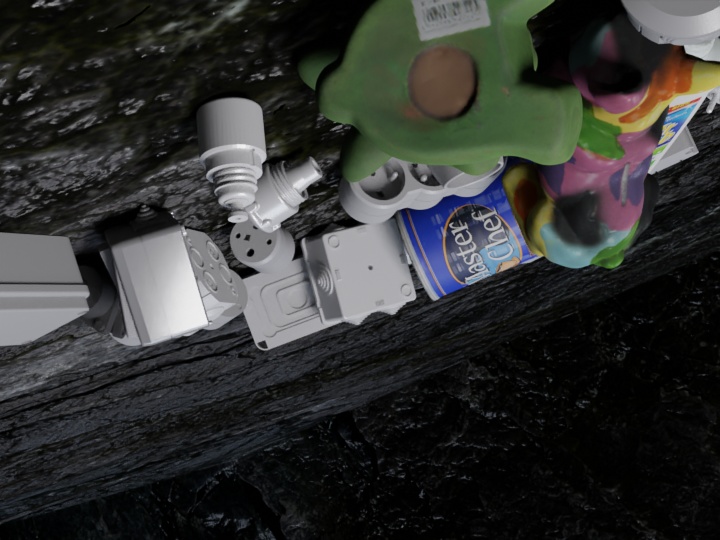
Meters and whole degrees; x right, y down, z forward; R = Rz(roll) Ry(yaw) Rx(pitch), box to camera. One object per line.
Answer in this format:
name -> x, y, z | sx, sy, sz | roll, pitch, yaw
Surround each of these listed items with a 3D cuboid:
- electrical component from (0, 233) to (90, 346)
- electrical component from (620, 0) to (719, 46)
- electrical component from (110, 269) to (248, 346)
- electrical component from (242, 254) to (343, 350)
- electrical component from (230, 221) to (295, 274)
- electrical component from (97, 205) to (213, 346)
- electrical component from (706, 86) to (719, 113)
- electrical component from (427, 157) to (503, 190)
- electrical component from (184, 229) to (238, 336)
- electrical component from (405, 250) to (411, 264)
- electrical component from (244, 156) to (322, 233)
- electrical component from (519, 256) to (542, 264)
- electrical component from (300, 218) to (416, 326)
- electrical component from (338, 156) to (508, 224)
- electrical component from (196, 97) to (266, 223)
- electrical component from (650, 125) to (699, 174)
electrical component -> -0.256, 0.016, 0.756 | 0.078, 0.057, 0.113 | -26, 168, 24
electrical component -> 0.188, -0.169, 0.618 | 0.080, 0.080, 0.051 | -23, 174, 13
electrical component -> -0.161, 0.027, 0.995 | 0.138, 0.052, 0.074 | -10, 165, -43
electrical component -> -0.063, 0.028, 1.094 | 0.113, 0.078, 0.057 | -21, -177, -1
electrical component -> -0.084, -0.022, 0.920 | 0.045, 0.045, 0.055 | -22, 169, 7
electrical component -> -0.155, 0.000, 0.791 | 0.061, 0.096, 0.062 | -18, -162, -13
electrical component -> 0.308, -0.163, 0.892 | 0.079, 0.044, 0.077 | -59, -176, -23
electrical component -> 0.078, -0.102, 0.744 | 0.079, 0.077, 0.043 | -14, 168, -33
electrical component -> -0.141, 0.009, 0.877 | 0.051, 0.080, 0.080 | -29, 167, 14
electrical component -> 0.083, -0.039, 1.142 | 0.077, 0.043, 0.079 | -24, 169, 15
electrical component -> -0.058, -0.060, 0.790 | 0.062, 0.048, 0.048 | -31, 167, 14
electrical component -> 0.179, -0.058, 1.121 | 0.076, 0.083, 0.047 | -29, 166, 37
electrical component -> 0.000, 0.000, 1.043 | 0.100, 0.099, 0.048 | -15, 180, -28
electrical component -> 0.047, -0.074, 0.886 | 0.138, 0.052, 0.073 | -17, 168, -18
electrical component -> -0.076, -0.067, 0.647 | 0.040, 0.078, 0.040 | -6, 163, -2
electrical component -> 0.275, -0.124, 1.054 | 0.089, 0.055, 0.050 | -25, 168, 22
